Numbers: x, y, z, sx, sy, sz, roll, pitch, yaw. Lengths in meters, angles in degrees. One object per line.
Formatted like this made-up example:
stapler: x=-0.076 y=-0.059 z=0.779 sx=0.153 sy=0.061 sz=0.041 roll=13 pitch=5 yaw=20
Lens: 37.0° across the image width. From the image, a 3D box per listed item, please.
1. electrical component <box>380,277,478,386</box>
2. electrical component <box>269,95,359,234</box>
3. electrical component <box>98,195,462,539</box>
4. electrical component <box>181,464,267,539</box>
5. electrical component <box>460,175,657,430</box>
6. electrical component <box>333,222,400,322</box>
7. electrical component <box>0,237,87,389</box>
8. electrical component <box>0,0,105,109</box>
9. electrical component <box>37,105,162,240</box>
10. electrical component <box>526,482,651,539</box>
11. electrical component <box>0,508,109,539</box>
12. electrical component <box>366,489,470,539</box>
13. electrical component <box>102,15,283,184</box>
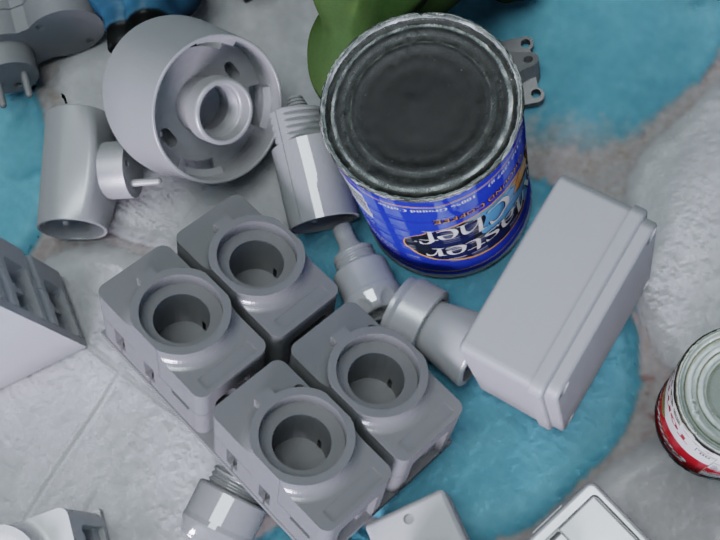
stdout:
electrical component: x=0.045 y=0.034 z=0.616 sx=0.055 sy=0.045 sz=0.045 roll=29 pitch=81 yaw=17
electrical component: x=-0.031 y=-0.067 z=0.653 sx=0.043 sy=0.043 sz=0.081 roll=-14 pitch=82 yaw=6
electrical component: x=-0.047 y=0.053 z=0.600 sx=0.105 sy=0.060 sz=0.186 roll=-38 pitch=69 yaw=-26
electrical component: x=-0.072 y=0.128 z=0.611 sx=0.043 sy=0.043 sz=0.062 roll=23 pitch=78 yaw=16
electrical component: x=0.107 y=0.021 z=0.575 sx=0.056 sy=0.108 sz=0.108 roll=29 pitch=81 yaw=19
electrical component: x=0.000 y=0.000 z=0.640 sx=0.035 sy=0.035 sz=0.061 roll=-25 pitch=69 yaw=3
electrical component: x=-0.235 y=0.021 z=0.615 sx=0.089 sy=0.150 sz=0.061 roll=-26 pitch=72 yaw=2
electrical component: x=-0.236 y=-0.142 z=0.714 sx=0.138 sy=0.052 sz=0.073 roll=-20 pitch=72 yaw=4
electrical component: x=-0.163 y=-0.063 z=0.683 sx=0.079 sy=0.043 sz=0.077 roll=-3 pitch=74 yaw=9
electrical component: x=0.131 y=0.165 z=0.554 sx=0.062 sy=0.061 sz=0.096 roll=-43 pitch=71 yaw=-3
electrical component: x=-0.230 y=0.215 z=0.606 sx=0.186 sy=0.060 sz=0.105 roll=-21 pitch=71 yaw=4
electrical component: x=0.040 y=0.162 z=0.563 sx=0.047 sy=0.075 sz=0.083 roll=-26 pitch=71 yaw=2
electrical component: x=-0.099 y=-0.103 z=0.657 sx=0.064 sy=0.099 sz=0.099 roll=24 pitch=78 yaw=48
